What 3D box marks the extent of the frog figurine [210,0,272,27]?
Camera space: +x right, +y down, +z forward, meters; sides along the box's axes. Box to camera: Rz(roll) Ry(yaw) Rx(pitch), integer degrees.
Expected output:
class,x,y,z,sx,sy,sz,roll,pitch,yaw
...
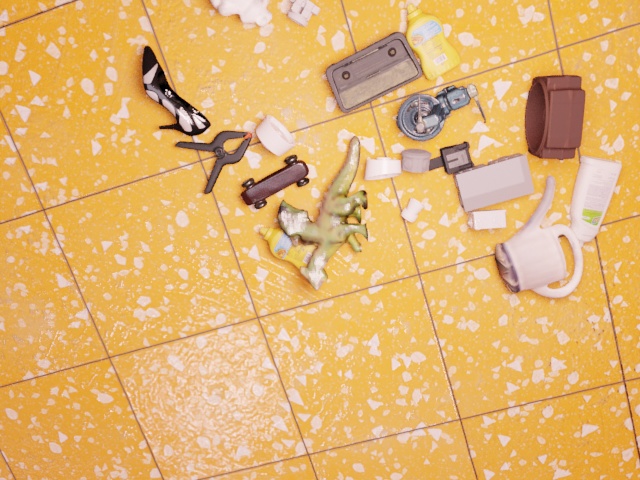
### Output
class,x,y,z,sx,sy,sz,roll,pitch,yaw
frog figurine,-0.197,-0.604,1.292,0.138,0.122,0.159,-34,89,-8

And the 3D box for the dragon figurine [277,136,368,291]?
class,x,y,z,sx,sy,sz,roll,pitch,yaw
dragon figurine,0.004,-0.071,1.402,0.243,0.122,0.410,-4,91,-3

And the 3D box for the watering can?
class,x,y,z,sx,sy,sz,roll,pitch,yaw
watering can,0.585,0.012,1.406,0.224,0.105,0.344,-19,103,9
